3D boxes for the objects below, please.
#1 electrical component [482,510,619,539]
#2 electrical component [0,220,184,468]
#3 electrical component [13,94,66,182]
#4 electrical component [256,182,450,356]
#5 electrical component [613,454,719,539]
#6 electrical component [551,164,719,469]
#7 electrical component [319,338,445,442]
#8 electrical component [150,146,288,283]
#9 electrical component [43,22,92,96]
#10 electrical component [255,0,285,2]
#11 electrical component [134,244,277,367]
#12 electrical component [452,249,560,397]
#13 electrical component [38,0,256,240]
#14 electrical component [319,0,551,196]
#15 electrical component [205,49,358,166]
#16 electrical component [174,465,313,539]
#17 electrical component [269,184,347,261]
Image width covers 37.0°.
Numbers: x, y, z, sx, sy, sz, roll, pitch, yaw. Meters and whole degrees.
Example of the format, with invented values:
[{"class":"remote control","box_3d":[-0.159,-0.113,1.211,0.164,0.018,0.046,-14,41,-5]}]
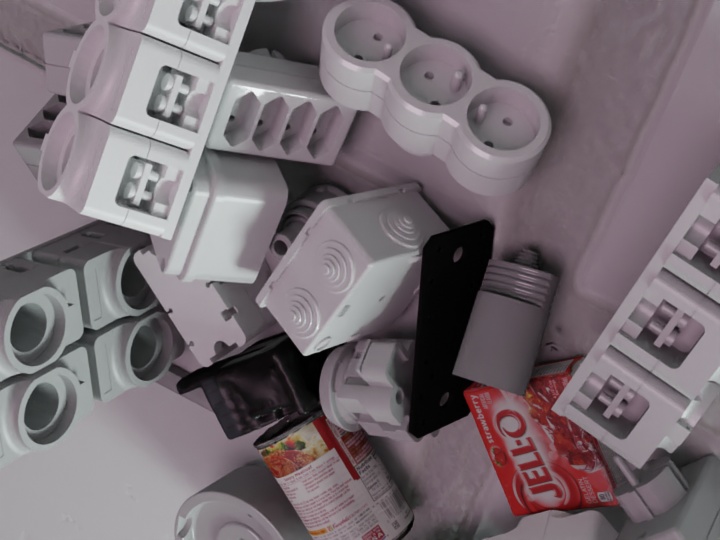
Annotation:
[{"class":"electrical component","box_3d":[0.095,0.220,0.673,0.186,0.060,0.105,-27,112,36]},{"class":"electrical component","box_3d":[-0.197,0.042,0.719,0.060,0.186,0.105,10,115,28]},{"class":"electrical component","box_3d":[-0.187,-0.079,0.743,0.047,0.065,0.076,11,144,28]},{"class":"electrical component","box_3d":[0.000,0.000,0.635,0.048,0.100,0.099,51,128,20]},{"class":"electrical component","box_3d":[0.166,0.128,0.593,0.047,0.083,0.075,-36,89,37]},{"class":"electrical component","box_3d":[0.171,0.018,0.540,0.062,0.089,0.150,36,124,15]},{"class":"electrical component","box_3d":[0.012,0.074,0.680,0.057,0.058,0.078,0,143,34]},{"class":"electrical component","box_3d":[-0.096,-0.053,0.662,0.078,0.057,0.113,-65,35,33]},{"class":"electrical component","box_3d":[-0.154,-0.118,0.689,0.047,0.083,0.075,15,117,27]},{"class":"electrical component","box_3d":[-0.005,-0.190,0.586,0.138,0.052,0.073,4,112,31]},{"class":"electrical component","box_3d":[-0.098,0.009,0.725,0.050,0.056,0.089,-32,91,37]},{"class":"electrical component","box_3d":[0.086,0.028,0.618,0.043,0.043,0.081,16,86,26]},{"class":"electrical component","box_3d":[-0.124,-0.104,0.603,0.089,0.062,0.150,28,99,56]},{"class":"electrical component","box_3d":[0.037,-0.088,0.603,0.138,0.052,0.073,35,158,11]},{"class":"electrical component","box_3d":[-0.055,-0.107,0.645,0.047,0.083,0.075,-64,34,33]},{"class":"electrical component","box_3d":[-0.074,0.195,0.785,0.108,0.060,0.108,13,116,27]},{"class":"electrical component","box_3d":[-0.032,-0.024,0.666,0.048,0.062,0.048,12,116,27]}]
